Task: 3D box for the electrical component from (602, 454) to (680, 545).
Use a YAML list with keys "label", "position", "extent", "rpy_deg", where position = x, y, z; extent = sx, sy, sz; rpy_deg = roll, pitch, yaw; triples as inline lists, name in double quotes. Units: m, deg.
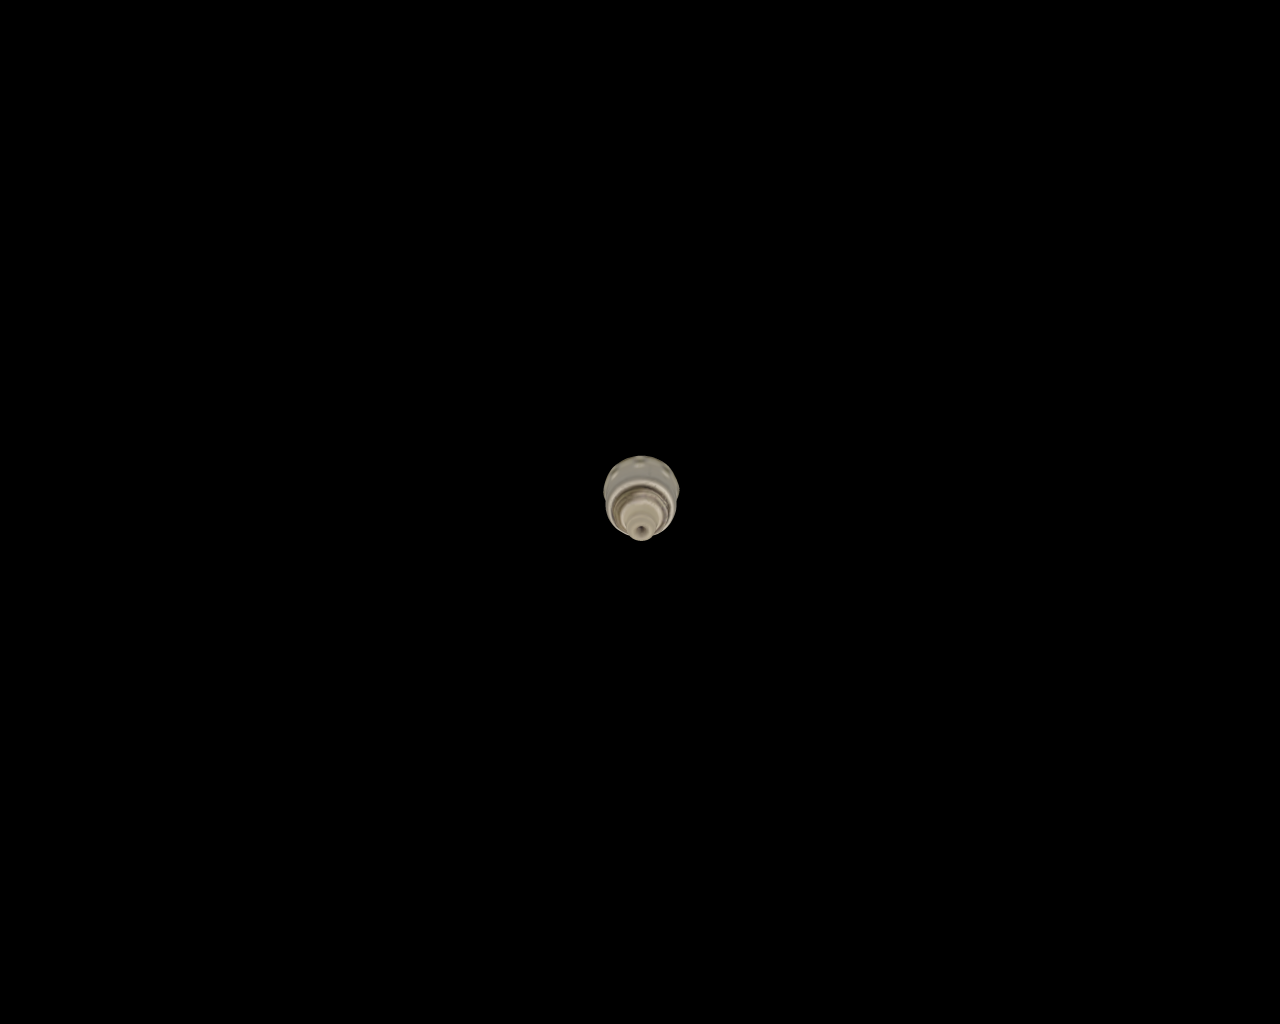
- label: "electrical component"
  position: [0.001, -0.003, 0.650]
  extent: [0.048, 0.048, 0.062]
  rpy_deg: [0, 29, 0]
